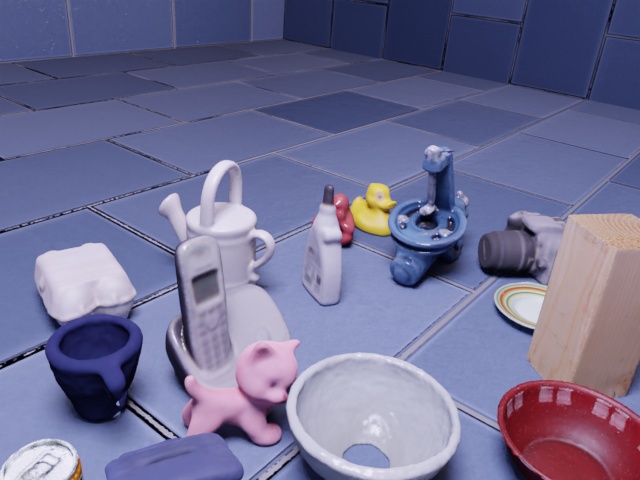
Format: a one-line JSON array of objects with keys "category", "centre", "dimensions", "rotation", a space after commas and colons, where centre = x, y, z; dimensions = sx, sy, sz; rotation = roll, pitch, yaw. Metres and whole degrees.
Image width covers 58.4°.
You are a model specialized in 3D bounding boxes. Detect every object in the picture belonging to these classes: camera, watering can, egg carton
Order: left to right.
[{"category": "egg carton", "centre": [-0.315, 0.060, 0.762], "dimensions": [0.107, 0.069, 0.149], "rotation": [-15, 33, -34]}, {"category": "watering can", "centre": [-0.146, -0.018, 0.807], "dimensions": [0.173, 0.194, 0.101], "rotation": [4, 27, -1]}, {"category": "camera", "centre": [0.333, 0.003, 0.950], "dimensions": [0.137, 0.101, 0.143], "rotation": [1, 27, -8]}]

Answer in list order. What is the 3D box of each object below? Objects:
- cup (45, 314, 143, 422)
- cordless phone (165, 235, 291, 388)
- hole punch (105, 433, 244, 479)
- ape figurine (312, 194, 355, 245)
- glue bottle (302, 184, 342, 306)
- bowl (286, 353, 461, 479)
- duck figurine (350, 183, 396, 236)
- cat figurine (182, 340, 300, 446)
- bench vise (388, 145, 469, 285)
[{"category": "cup", "centre": [-0.221, 0.144, 0.584], "dimensions": [0.092, 0.095, 0.117], "rotation": [-15, 33, -34]}, {"category": "cordless phone", "centre": [-0.102, 0.073, 0.644], "dimensions": [0.093, 0.185, 0.148], "rotation": [22, 32, 31]}, {"category": "hole punch", "centre": [-0.126, 0.205, 0.483], "dimensions": [0.109, 0.091, 0.100], "rotation": [-9, 30, -25]}, {"category": "ape figurine", "centre": [0.028, -0.036, 0.986], "dimensions": [0.077, 0.092, 0.076], "rotation": [27, 34, 37]}, {"category": "glue bottle", "centre": [0.007, 0.003, 0.814], "dimensions": [0.037, 0.173, 0.078], "rotation": [-9, 30, -24]}, {"category": "bowl", "centre": [0.048, 0.190, 0.561], "dimensions": [0.167, 0.075, 0.167], "rotation": [4, 27, -2]}, {"category": "duck figurine", "centre": [0.102, -0.065, 1.062], "dimensions": [0.078, 0.086, 0.104], "rotation": [-17, 34, -36]}, {"category": "cat figurine", "centre": [-0.075, 0.146, 0.578], "dimensions": [0.128, 0.118, 0.067], "rotation": [-6, 29, -21]}, {"category": "bench vise", "centre": [0.178, -0.058, 0.913], "dimensions": [0.121, 0.220, 0.208], "rotation": [12, 28, 14]}]
